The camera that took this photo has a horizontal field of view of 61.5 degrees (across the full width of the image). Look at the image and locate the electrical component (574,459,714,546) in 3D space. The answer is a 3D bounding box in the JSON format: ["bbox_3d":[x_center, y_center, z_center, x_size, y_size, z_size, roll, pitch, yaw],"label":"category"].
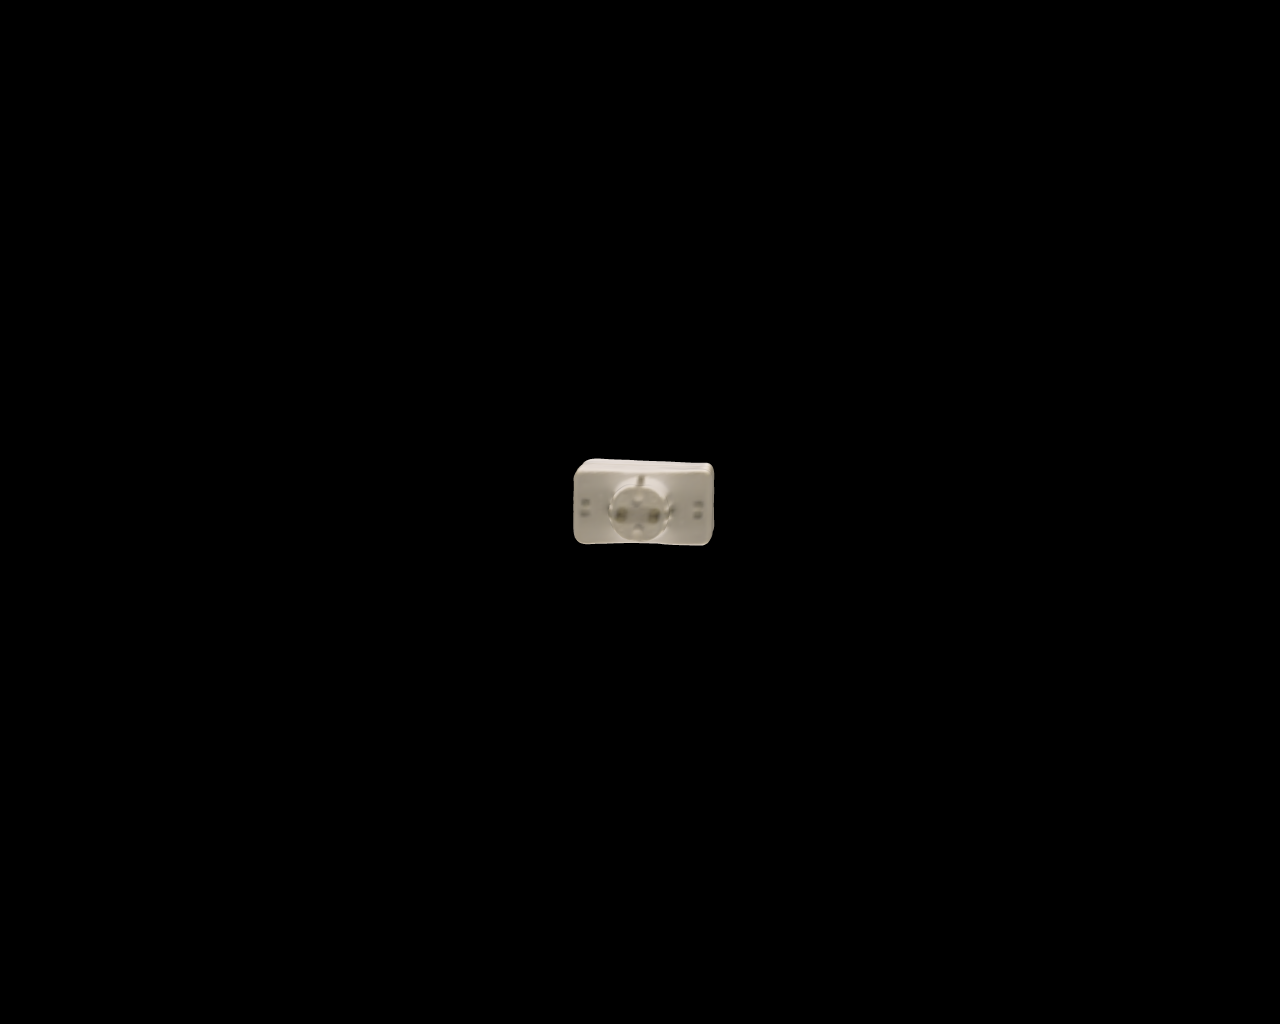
[{"bbox_3d":[0.001,-0.003,0.650,0.083,0.047,0.076,1,12,7],"label":"electrical component"}]
